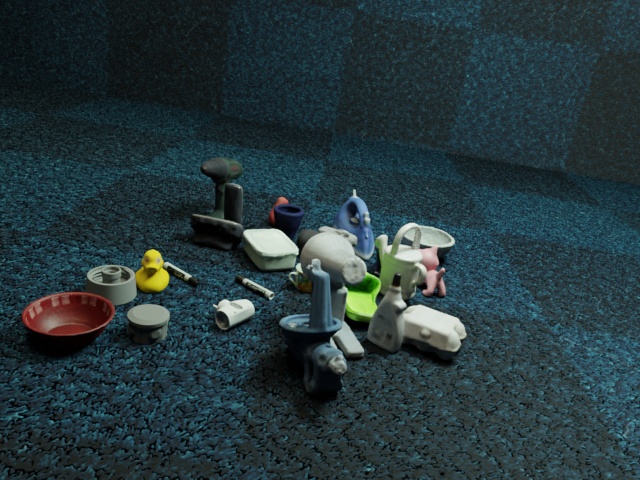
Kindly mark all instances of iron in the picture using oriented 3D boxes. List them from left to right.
[{"bbox_3d":[0.119,-0.052,1.744,0.119,0.141,0.257,3,22,-14],"label":"iron"}]

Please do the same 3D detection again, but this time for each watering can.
[{"bbox_3d":[0.205,0.045,1.467,0.172,0.194,0.101,20,24,26],"label":"watering can"}]

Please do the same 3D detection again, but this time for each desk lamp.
[{"bbox_3d":[0.034,0.109,1.212,0.118,0.213,0.202,0,23,-22],"label":"desk lamp"}]

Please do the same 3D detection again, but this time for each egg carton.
[{"bbox_3d":[0.242,0.202,1.262,0.150,0.069,0.107,18,23,22],"label":"egg carton"}]

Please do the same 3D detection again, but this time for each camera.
[{"bbox_3d":[0.015,0.006,1.613,0.136,0.101,0.143,23,25,30],"label":"camera"}]

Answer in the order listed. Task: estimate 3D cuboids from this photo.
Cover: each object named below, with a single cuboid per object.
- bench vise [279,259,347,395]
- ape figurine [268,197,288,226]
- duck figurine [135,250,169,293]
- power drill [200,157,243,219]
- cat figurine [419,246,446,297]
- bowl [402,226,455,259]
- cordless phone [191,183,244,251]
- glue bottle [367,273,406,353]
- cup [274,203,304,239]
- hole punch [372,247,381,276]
[{"bbox_3d":[0.009,0.159,1.067,0.122,0.220,0.206,-10,29,-40],"label":"bench vise"},{"bbox_3d":[-0.122,-0.090,1.806,0.076,0.092,0.078,8,22,-4],"label":"ape figurine"},{"bbox_3d":[-0.388,0.063,1.326,0.078,0.086,0.104,3,23,-16],"label":"duck figurine"},{"bbox_3d":[-0.302,-0.152,1.729,0.075,0.208,0.230,14,22,11],"label":"power drill"},{"bbox_3d":[0.295,0.075,1.533,0.067,0.118,0.127,0,23,-21],"label":"cat figurine"},{"bbox_3d":[0.320,0.017,1.744,0.167,0.075,0.167,8,22,-3],"label":"bowl"},{"bbox_3d":[-0.279,-0.076,1.583,0.147,0.185,0.094,11,22,4],"label":"cordless phone"},{"bbox_3d":[0.150,0.149,1.214,0.077,0.173,0.037,26,27,36],"label":"glue bottle"},{"bbox_3d":[-0.098,-0.056,1.727,0.091,0.095,0.117,7,22,-5],"label":"cup"},{"bbox_3d":[0.204,0.053,1.585,0.108,0.091,0.101,15,22,14],"label":"hole punch"}]
